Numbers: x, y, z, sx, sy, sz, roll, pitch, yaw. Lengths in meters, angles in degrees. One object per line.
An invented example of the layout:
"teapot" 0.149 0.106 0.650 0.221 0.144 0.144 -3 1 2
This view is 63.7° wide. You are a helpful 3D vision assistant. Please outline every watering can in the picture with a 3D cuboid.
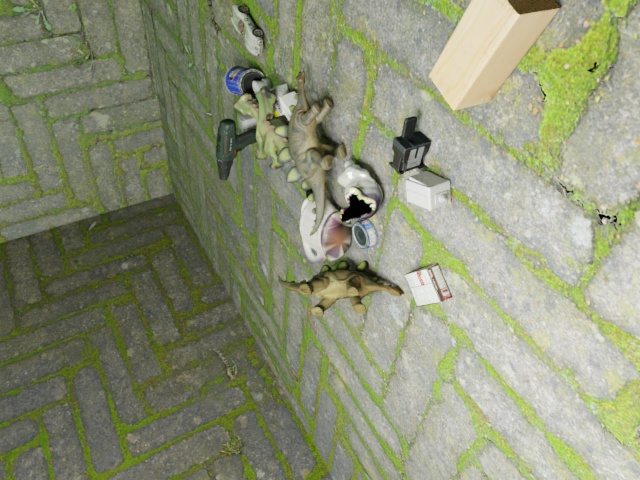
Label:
"watering can" 0.005 -0.081 1.601 0.227 0.104 0.342 29 122 52

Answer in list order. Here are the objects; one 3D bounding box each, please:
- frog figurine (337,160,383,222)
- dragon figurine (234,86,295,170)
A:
"frog figurine" 0.107 -0.136 1.375 0.163 0.122 0.134 -82 -12 -47
"dragon figurine" -0.152 -0.364 1.633 0.415 0.123 0.237 33 147 45
